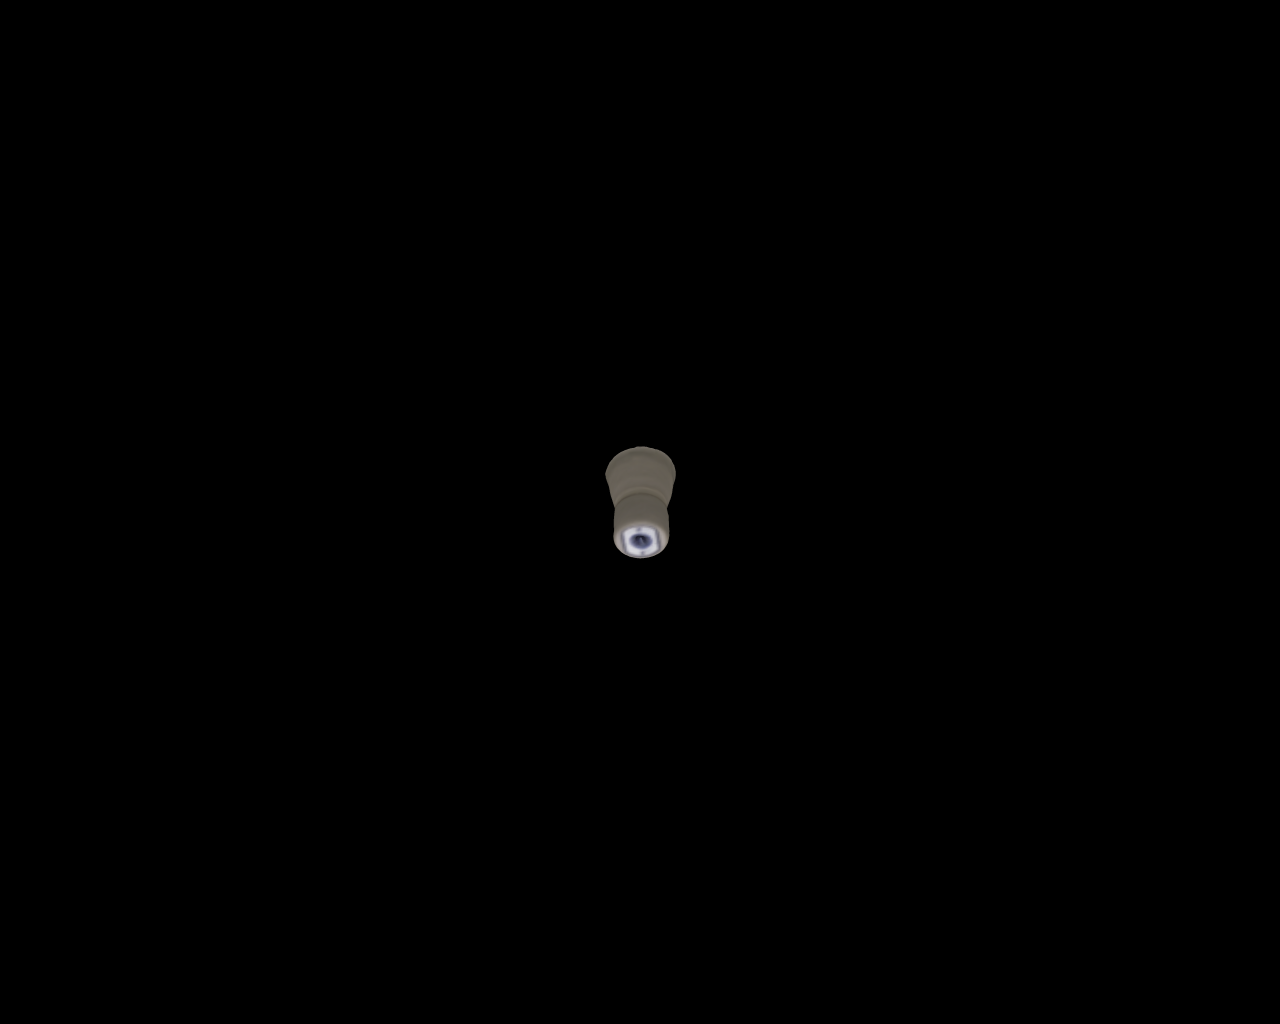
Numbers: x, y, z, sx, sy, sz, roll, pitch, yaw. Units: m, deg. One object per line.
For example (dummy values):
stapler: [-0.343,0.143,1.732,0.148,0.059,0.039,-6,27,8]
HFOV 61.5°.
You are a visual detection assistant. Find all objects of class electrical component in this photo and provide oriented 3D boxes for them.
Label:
electrical component: [0.001,-0.003,0.650,0.044,0.044,0.065,0,44,0]
